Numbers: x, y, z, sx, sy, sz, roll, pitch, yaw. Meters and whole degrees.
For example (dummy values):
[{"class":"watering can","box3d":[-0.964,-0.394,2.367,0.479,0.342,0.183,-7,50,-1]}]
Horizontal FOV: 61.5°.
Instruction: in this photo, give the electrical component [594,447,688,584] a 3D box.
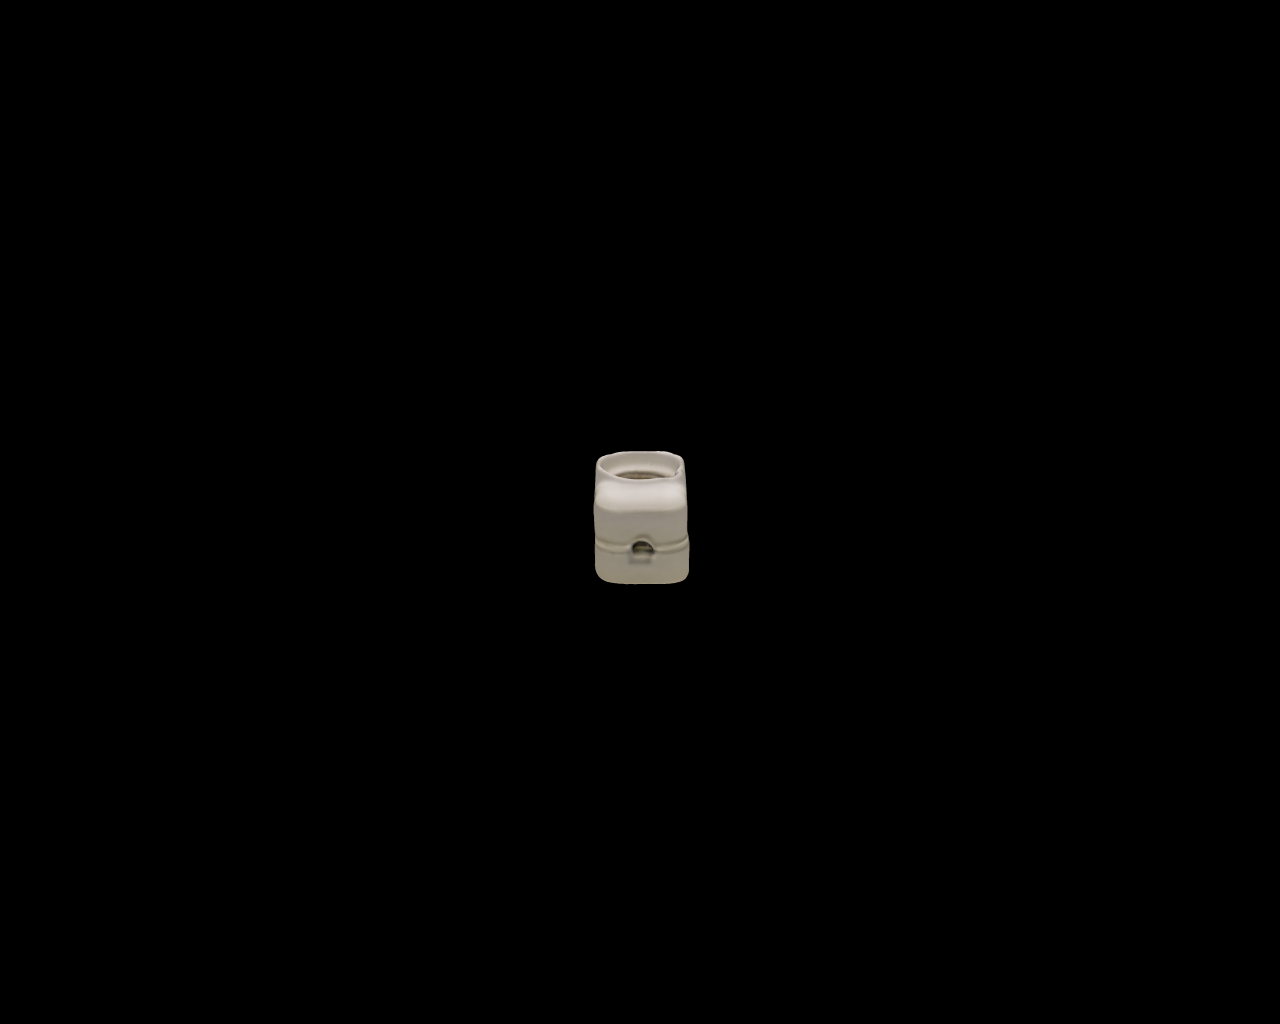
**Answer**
[{"class":"electrical component","box3d":[0.001,-0.003,0.650,0.054,0.059,0.095,0,21,0]}]
